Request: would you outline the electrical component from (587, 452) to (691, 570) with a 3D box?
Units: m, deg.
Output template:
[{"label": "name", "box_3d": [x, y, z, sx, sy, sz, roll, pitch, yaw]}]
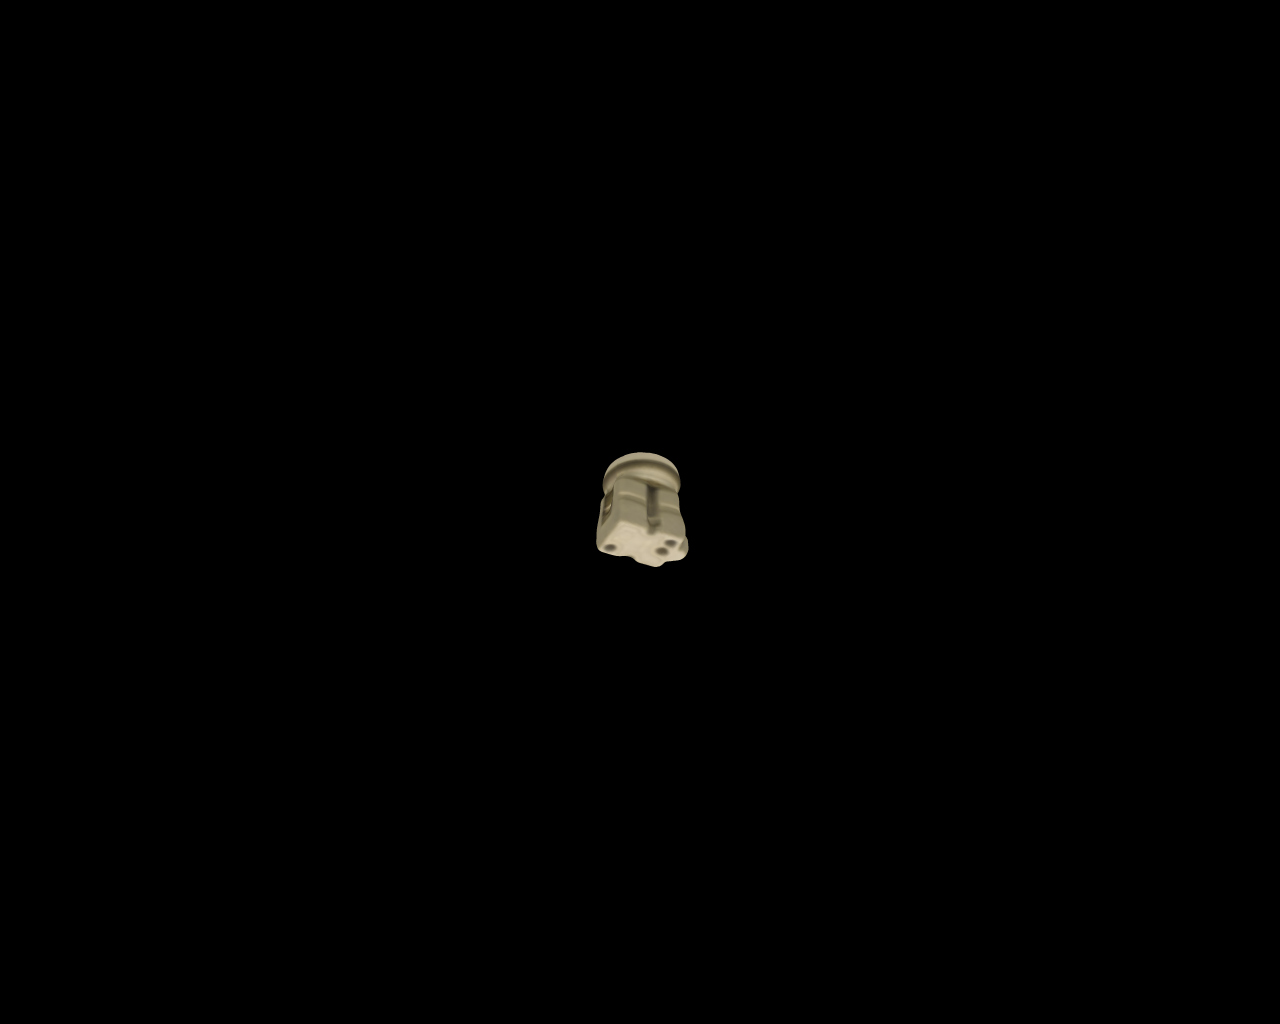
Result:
[{"label": "electrical component", "box_3d": [0.001, -0.003, 0.650, 0.066, 0.055, 0.048, 17, -40, -22]}]
